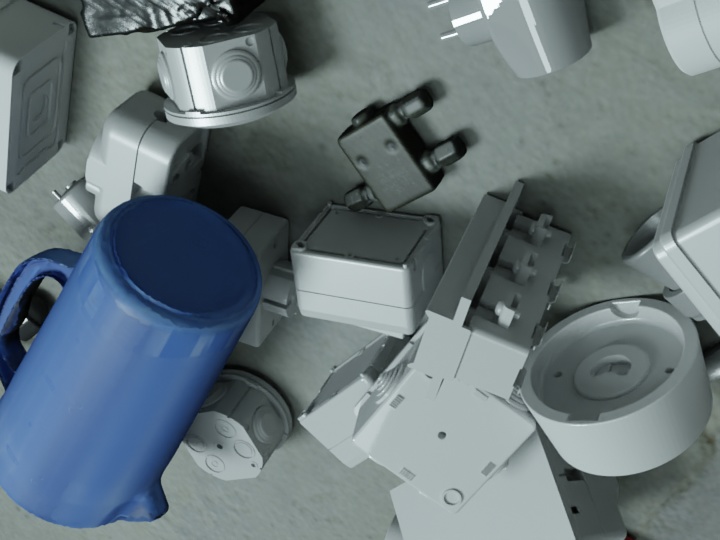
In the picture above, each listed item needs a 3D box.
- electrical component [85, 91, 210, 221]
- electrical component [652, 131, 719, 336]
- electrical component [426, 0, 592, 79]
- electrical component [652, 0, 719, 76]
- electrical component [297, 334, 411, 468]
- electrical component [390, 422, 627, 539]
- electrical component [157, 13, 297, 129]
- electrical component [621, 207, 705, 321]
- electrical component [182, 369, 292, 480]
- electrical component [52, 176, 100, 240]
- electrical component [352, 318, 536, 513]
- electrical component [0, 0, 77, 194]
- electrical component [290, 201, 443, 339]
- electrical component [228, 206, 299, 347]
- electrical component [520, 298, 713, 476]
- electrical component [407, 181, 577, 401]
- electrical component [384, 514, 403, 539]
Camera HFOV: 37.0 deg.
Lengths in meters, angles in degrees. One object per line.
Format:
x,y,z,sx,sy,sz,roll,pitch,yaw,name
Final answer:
-0.144,-0.069,0.726,0.059,0.053,0.095,26,131,8,electrical component
0.209,-0.010,0.550,0.056,0.108,0.108,-33,104,37,electrical component
0.073,-0.141,0.569,0.079,0.043,0.077,-10,118,33,electrical component
0.166,-0.164,0.498,0.074,0.052,0.138,-15,114,35,electrical component
0.015,0.088,0.752,0.061,0.061,0.096,44,131,-8,electrical component
0.101,0.167,0.744,0.150,0.062,0.089,-39,58,40,electrical component
-0.081,-0.119,0.641,0.080,0.080,0.051,3,119,25,electrical component
0.184,-0.004,0.610,0.055,0.045,0.045,40,131,-5,electrical component
-0.098,0.122,0.841,0.080,0.051,0.080,14,128,18,electrical component
-0.186,-0.036,0.780,0.040,0.040,0.078,-32,105,39,electrical component
0.053,0.093,0.678,0.100,0.048,0.099,36,111,-7,electrical component
-0.239,-0.119,0.722,0.057,0.078,0.113,25,131,6,electrical component
0.000,0.000,0.696,0.096,0.061,0.061,9,126,22,electrical component
-0.059,0.010,0.743,0.076,0.047,0.083,17,129,16,electrical component
0.156,0.074,0.642,0.108,0.108,0.060,-10,124,32,electrical component
0.080,0.015,0.626,0.063,0.121,0.078,22,130,8,electrical component
0.059,0.235,0.847,0.077,0.044,0.079,16,129,17,electrical component
